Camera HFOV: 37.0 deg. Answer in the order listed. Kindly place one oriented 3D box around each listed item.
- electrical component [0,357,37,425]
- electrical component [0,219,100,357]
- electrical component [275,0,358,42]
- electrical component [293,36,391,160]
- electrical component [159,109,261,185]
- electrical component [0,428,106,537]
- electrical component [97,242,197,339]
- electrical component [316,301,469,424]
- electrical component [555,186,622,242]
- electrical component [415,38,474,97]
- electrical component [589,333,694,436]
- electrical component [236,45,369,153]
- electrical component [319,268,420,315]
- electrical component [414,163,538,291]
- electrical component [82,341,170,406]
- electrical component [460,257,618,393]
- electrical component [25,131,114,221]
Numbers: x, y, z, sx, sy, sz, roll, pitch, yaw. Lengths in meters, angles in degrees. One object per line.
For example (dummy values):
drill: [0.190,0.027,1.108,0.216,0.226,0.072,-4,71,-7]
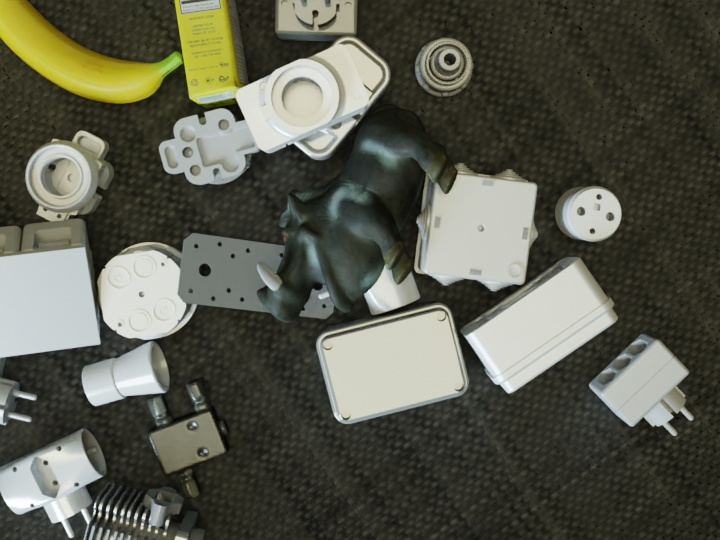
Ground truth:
electrical component: [-0.307,0.106,0.888,0.077,0.047,0.065,14,93,-2]
electrical component: [-0.289,0.016,0.856,0.150,0.061,0.089,-7,118,-11]
electrical component: [-0.035,-0.211,0.856,0.066,0.076,0.047,2,94,-1]
electrical component: [-0.021,-0.137,0.870,0.054,0.059,0.095,40,92,-3]
electrical component: [-0.118,-0.099,0.872,0.078,0.057,0.058,-15,94,0]
electrical component: [-0.248,0.183,0.896,0.077,0.043,0.079,-25,93,1]
electrical component: [-0.174,0.018,0.882,0.080,0.051,0.080,0,94,-1]
electrical component: [0.026,0.075,0.885,0.113,0.057,0.078,-14,94,0]
electrical component: [0.187,-0.046,0.880,0.045,0.055,0.045,0,94,-1]
electrical component: [0.070,-0.166,0.867,0.048,0.062,0.048,0,94,-1]
electrical component: [0.244,0.104,0.894,0.066,0.047,0.076,-44,93,2]
electrical component: [-0.043,-0.128,0.811,0.089,0.055,0.050,-24,94,1]
electrical component: [0.000,0.000,0.884,0.079,0.043,0.077,-20,92,-3]
electrical component: [0.095,-0.035,0.880,0.100,0.048,0.099,7,94,-5]
electrical component: [-0.196,0.088,0.892,0.065,0.044,0.044,-16,94,5]
electrical component: [0.145,0.044,0.874,0.113,0.078,0.057,-35,90,2]
electrical component: [-0.237,-0.075,0.872,0.058,0.057,0.078,28,93,-2]
